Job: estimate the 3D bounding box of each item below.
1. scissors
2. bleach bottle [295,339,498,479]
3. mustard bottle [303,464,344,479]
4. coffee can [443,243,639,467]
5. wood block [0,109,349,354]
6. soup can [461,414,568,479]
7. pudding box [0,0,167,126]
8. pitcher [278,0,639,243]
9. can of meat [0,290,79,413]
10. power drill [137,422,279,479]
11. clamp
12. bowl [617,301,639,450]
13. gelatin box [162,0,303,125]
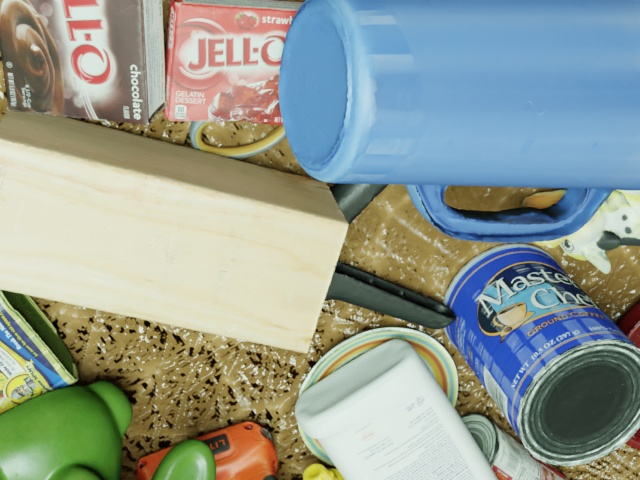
[{"bbox_3d":[0.005,-0.115,0.691,0.201,0.016,0.096,-23,122,-4],"label":"scissors"},{"bbox_3d":[0.087,0.201,0.791,0.102,0.068,0.251,-31,105,-1],"label":"bleach bottle"},{"bbox_3d":[0.034,0.244,0.845,0.058,0.096,0.191,-30,122,0],"label":"mustard bottle"},{"bbox_3d":[0.160,0.079,0.770,0.102,0.140,0.103,-7,119,-14],"label":"coffee can"},{"bbox_3d":[-0.099,-0.007,0.650,0.206,0.091,0.090,13,106,-13],"label":"wood block"},{"bbox_3d":[0.148,0.194,0.871,0.102,0.068,0.068,38,101,-30],"label":"soup can"},{"bbox_3d":[-0.136,-0.126,0.606,0.090,0.039,0.113,8,120,13],"label":"pudding box"},{"bbox_3d":[0.101,-0.082,0.648,0.242,0.145,0.149,-4,76,-26],"label":"pitcher"},{"bbox_3d":[-0.220,0.075,0.698,0.084,0.057,0.102,-31,123,-2],"label":"can of meat"},{"bbox_3d":[-0.074,0.225,0.746,0.184,0.188,0.057,-17,131,-10],"label":"power drill"},{"bbox_3d":[-0.005,0.001,0.737,0.209,0.036,0.164,-7,115,-10],"label":"clamp"},{"bbox_3d":[0.291,0.093,0.869,0.162,0.055,0.162,-7,119,-14],"label":"bowl"},{"bbox_3d":[-0.049,-0.109,0.649,0.089,0.030,0.073,1,115,-17],"label":"gelatin box"}]
